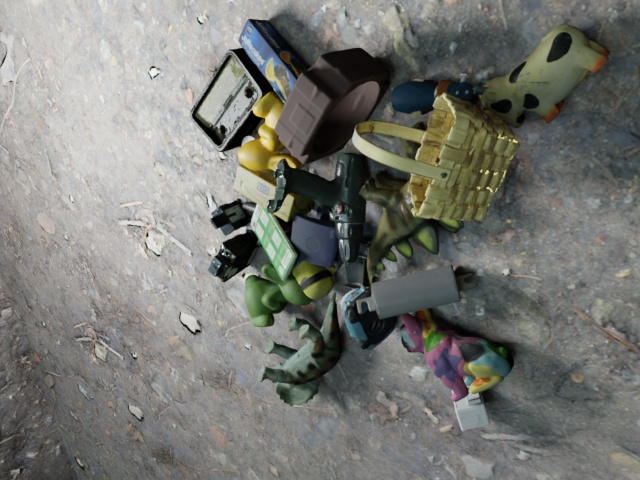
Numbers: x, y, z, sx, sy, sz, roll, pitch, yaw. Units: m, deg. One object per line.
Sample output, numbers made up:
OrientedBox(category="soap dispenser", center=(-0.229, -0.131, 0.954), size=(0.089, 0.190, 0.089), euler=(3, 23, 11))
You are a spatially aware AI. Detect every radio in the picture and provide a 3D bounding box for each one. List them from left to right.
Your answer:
OrientedBox(category="radio", center=(-0.195, -0.312, 1.225), size=(0.131, 0.073, 0.229), euler=(53, 134, 4))

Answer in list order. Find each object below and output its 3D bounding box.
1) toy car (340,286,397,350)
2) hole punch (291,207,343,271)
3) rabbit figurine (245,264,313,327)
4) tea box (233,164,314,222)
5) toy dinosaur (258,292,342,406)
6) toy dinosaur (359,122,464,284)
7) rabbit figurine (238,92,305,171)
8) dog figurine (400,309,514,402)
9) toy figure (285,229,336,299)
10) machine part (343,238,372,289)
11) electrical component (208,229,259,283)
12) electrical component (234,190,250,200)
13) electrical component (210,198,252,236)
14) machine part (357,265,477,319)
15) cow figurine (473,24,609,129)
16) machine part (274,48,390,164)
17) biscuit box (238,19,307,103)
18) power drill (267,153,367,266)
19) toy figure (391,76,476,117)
OrientedBox(category="toy car", center=(0.094, 0.164, 1.207), size=(0.103, 0.109, 0.161), euler=(34, 162, 51))
OrientedBox(category="hole punch", center=(-0.002, -0.004, 1.206), size=(0.116, 0.092, 0.142), euler=(36, 129, 41))
OrientedBox(category="rabbit figurine", center=(-0.098, 0.127, 1.377), size=(0.170, 0.121, 0.159), euler=(-12, 98, 23))
OrientedBox(category="tea box", center=(-0.104, -0.118, 1.236), size=(0.170, 0.098, 0.068), euler=(29, 122, 22))
OrientedBox(category="toy dinosaur", center=(-0.022, 0.297, 1.382), size=(0.192, 0.131, 0.405), euler=(29, 126, -27))
OrientedBox(category="toy dinosaur", center=(0.177, -0.063, 1.047), size=(0.198, 0.105, 0.471), euler=(42, 137, 8))
OrientedBox(category="rabbit figurine", center=(-0.096, -0.211, 1.156), size=(0.173, 0.122, 0.162), euler=(-42, 99, 17))
OrientedBox(category="dog figurine", center=(0.268, 0.213, 1.119), size=(0.219, 0.108, 0.191), euler=(52, 134, 7))
OrientedBox(category="toy figure", center=(-0.039, 0.061, 1.288), size=(0.180, 0.089, 0.082), euler=(53, 141, 1))
OrientedBox(category="machine part", center=(0.086, 0.053, 1.221), size=(0.084, 0.039, 0.138), euler=(18, 121, 26))
OrientedBox(category="electrical component", center=(-0.227, 0.045, 1.397), size=(0.058, 0.134, 0.114), euler=(41, 130, 13))
OrientedBox(category="electrical component", center=(-0.159, -0.117, 1.306), size=(0.094, 0.063, 0.021), euler=(23, 124, 25))
OrientedBox(category="electrical component", center=(-0.237, -0.051, 1.366), size=(0.048, 0.119, 0.075), euler=(-34, 93, 43))
OrientedBox(category="machine part", center=(0.193, 0.105, 1.089), size=(0.243, 0.079, 0.079), euler=(-14, 105, 11))
OrientedBox(category="cow figurine", center=(0.331, -0.246, 0.841), size=(0.127, 0.085, 0.195), euler=(42, 134, 5))
OrientedBox(category="machine part", center=(0.021, -0.250, 1.000), size=(0.087, 0.201, 0.201), euler=(47, 133, 14))
OrientedBox(category="biscuit box", center=(-0.086, -0.363, 1.103), size=(0.203, 0.063, 0.059), euler=(53, 131, 14))
OrientedBox(category="power drill", center=(0.001, -0.072, 1.096), size=(0.086, 0.207, 0.232), euler=(-163, 83, -76))
OrientedBox(category="toy figure", center=(0.204, -0.256, 0.954), size=(0.155, 0.058, 0.064), euler=(6, 122, 31))
